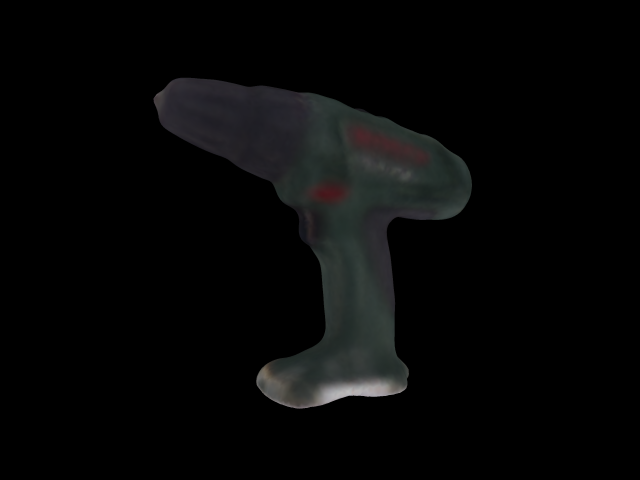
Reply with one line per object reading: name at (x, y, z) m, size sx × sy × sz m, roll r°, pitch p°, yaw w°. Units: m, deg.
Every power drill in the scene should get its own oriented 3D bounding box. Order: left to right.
power drill at (0.004, 0.001, 0.400) m, size 0.230 × 0.208 × 0.075 m, roll -2°, pitch 4°, yaw -27°
